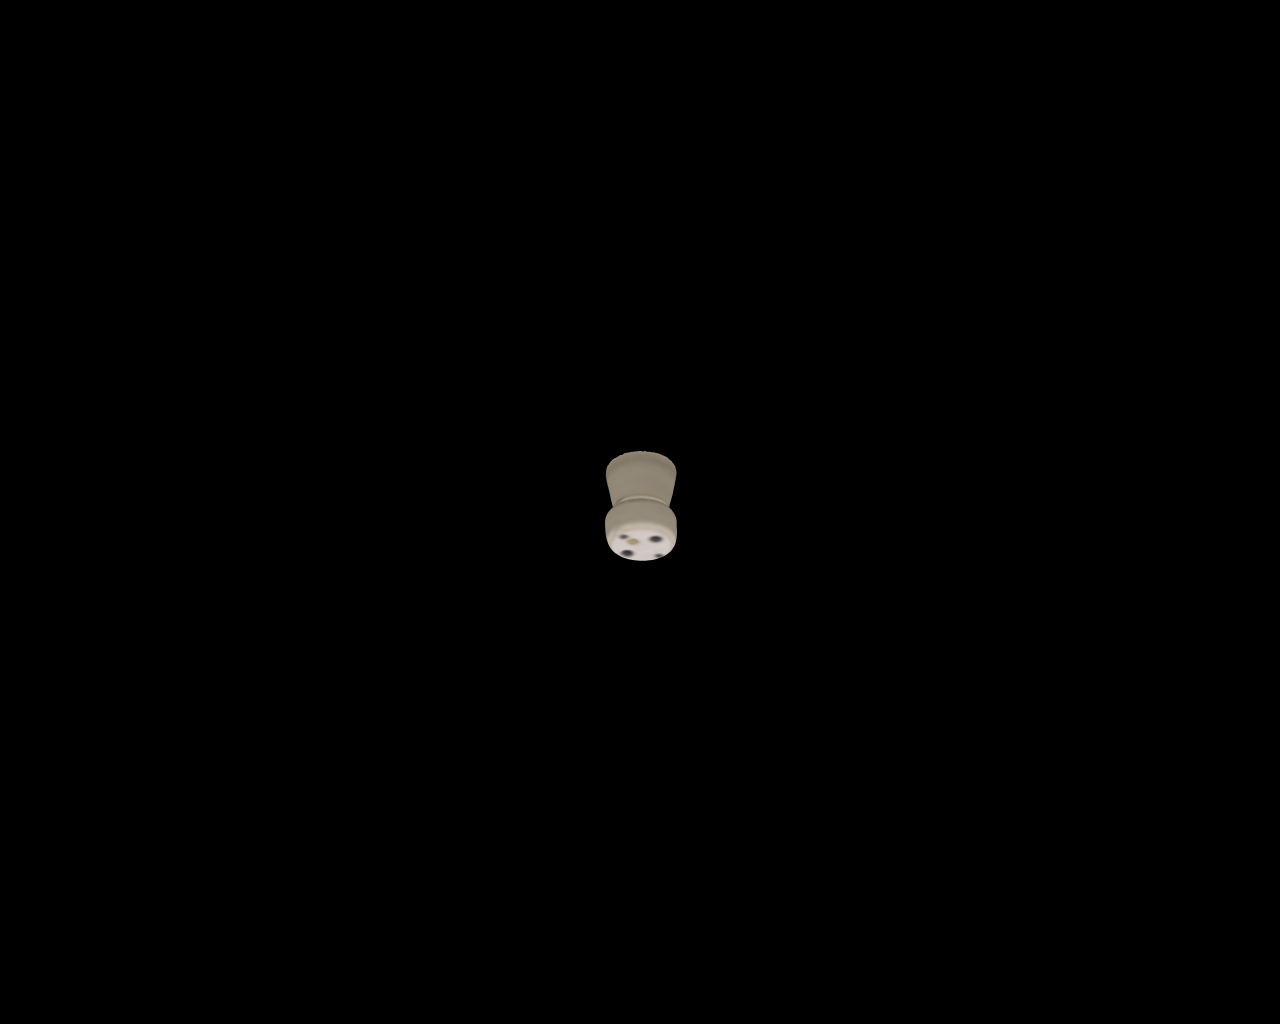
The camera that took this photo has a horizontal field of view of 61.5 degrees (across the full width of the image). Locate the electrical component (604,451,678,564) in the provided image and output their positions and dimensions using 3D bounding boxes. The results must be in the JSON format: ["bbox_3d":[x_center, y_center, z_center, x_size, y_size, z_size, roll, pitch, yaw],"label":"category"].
[{"bbox_3d":[0.001,-0.003,0.650,0.045,0.055,0.044,0,-33,0],"label":"electrical component"}]
